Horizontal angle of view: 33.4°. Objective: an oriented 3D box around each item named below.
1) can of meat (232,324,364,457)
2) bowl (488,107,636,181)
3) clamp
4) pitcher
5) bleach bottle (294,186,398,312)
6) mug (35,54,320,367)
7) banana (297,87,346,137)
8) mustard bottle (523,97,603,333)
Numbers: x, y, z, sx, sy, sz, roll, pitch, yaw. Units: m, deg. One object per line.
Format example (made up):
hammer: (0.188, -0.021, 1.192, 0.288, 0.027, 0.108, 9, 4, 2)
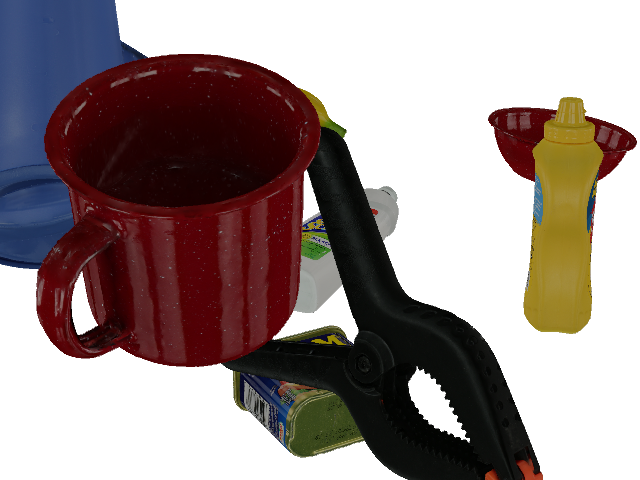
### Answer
can of meat: (-0.002, 0.113, 0.802, 0.101, 0.057, 0.084, -12, 27, -29)
bowl: (0.260, -0.099, 1.174, 0.162, 0.055, 0.162, 6, 22, -3)
clamp: (0.033, 0.050, 0.554, 0.210, 0.165, 0.036, 36, 32, 32)
pitcher: (-0.189, -0.110, 0.774, 0.145, 0.243, 0.149, -19, -31, 17)
bleach bottle: (0.018, -0.004, 1.329, 0.103, 0.068, 0.250, 16, 36, 27)
mug: (-0.054, -0.002, 0.380, 0.093, 0.081, 0.117, 24, 46, 22)
banana: (-0.050, -0.118, 1.020, 0.070, 0.037, 0.197, 42, 34, 23)
mustard bottle: (0.205, -0.025, 0.901, 0.058, 0.192, 0.096, 4, 19, 13)
